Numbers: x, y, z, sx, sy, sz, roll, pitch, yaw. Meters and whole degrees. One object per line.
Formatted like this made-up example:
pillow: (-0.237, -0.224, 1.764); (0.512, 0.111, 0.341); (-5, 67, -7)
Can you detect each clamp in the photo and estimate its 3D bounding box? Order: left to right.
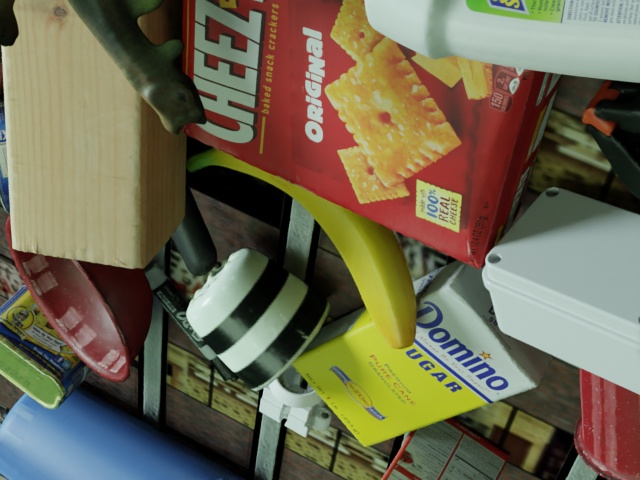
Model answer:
clamp: (-0.128, -0.078, 0.756); (0.165, 0.036, 0.210); (34, 137, 19)
clamp: (0.216, -0.022, 0.564); (0.172, 0.039, 0.120); (31, 142, 18)

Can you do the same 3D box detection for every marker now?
marker: (-0.106, 0.070, 0.885); (0.020, 0.020, 0.121); (-24, 109, 45)

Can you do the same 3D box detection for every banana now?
banana: (0.002, -0.015, 0.703); (0.198, 0.037, 0.070); (41, 116, 13)

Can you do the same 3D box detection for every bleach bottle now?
bleach bottle: (0.122, -0.124, 0.473); (0.251, 0.102, 0.068); (10, 173, 19)

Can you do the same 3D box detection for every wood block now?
wood block: (-0.135, -0.097, 0.657); (0.091, 0.090, 0.206); (9, 115, 8)

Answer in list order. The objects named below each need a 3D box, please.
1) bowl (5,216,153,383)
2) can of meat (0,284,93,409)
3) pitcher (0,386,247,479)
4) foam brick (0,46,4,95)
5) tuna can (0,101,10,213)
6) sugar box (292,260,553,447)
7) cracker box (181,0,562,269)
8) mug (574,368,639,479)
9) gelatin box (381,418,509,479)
bowl: (-0.185, 0.035, 0.867); (0.162, 0.055, 0.162); (36, 146, 29)
can of meat: (-0.243, 0.089, 0.950); (0.102, 0.083, 0.058); (36, 138, 4)
pitcher: (-0.185, 0.239, 1.007); (0.243, 0.149, 0.145); (28, 176, 18)
foam brick: (-0.248, -0.143, 0.736); (0.078, 0.053, 0.051); (16, 157, -15)
tuna can: (-0.229, -0.064, 0.808); (0.033, 0.086, 0.086); (-11, 130, -10)
sugar box: (0.068, 0.083, 0.753); (0.093, 0.048, 0.177); (49, 138, -9)
cracker box: (0.024, -0.099, 0.609); (0.214, 0.072, 0.164); (25, 135, 17)
mug: (0.199, 0.093, 0.624); (0.093, 0.117, 0.081); (-12, 119, -3)
gelatin box: (0.088, 0.175, 0.784); (0.073, 0.089, 0.030); (32, 137, 8)
